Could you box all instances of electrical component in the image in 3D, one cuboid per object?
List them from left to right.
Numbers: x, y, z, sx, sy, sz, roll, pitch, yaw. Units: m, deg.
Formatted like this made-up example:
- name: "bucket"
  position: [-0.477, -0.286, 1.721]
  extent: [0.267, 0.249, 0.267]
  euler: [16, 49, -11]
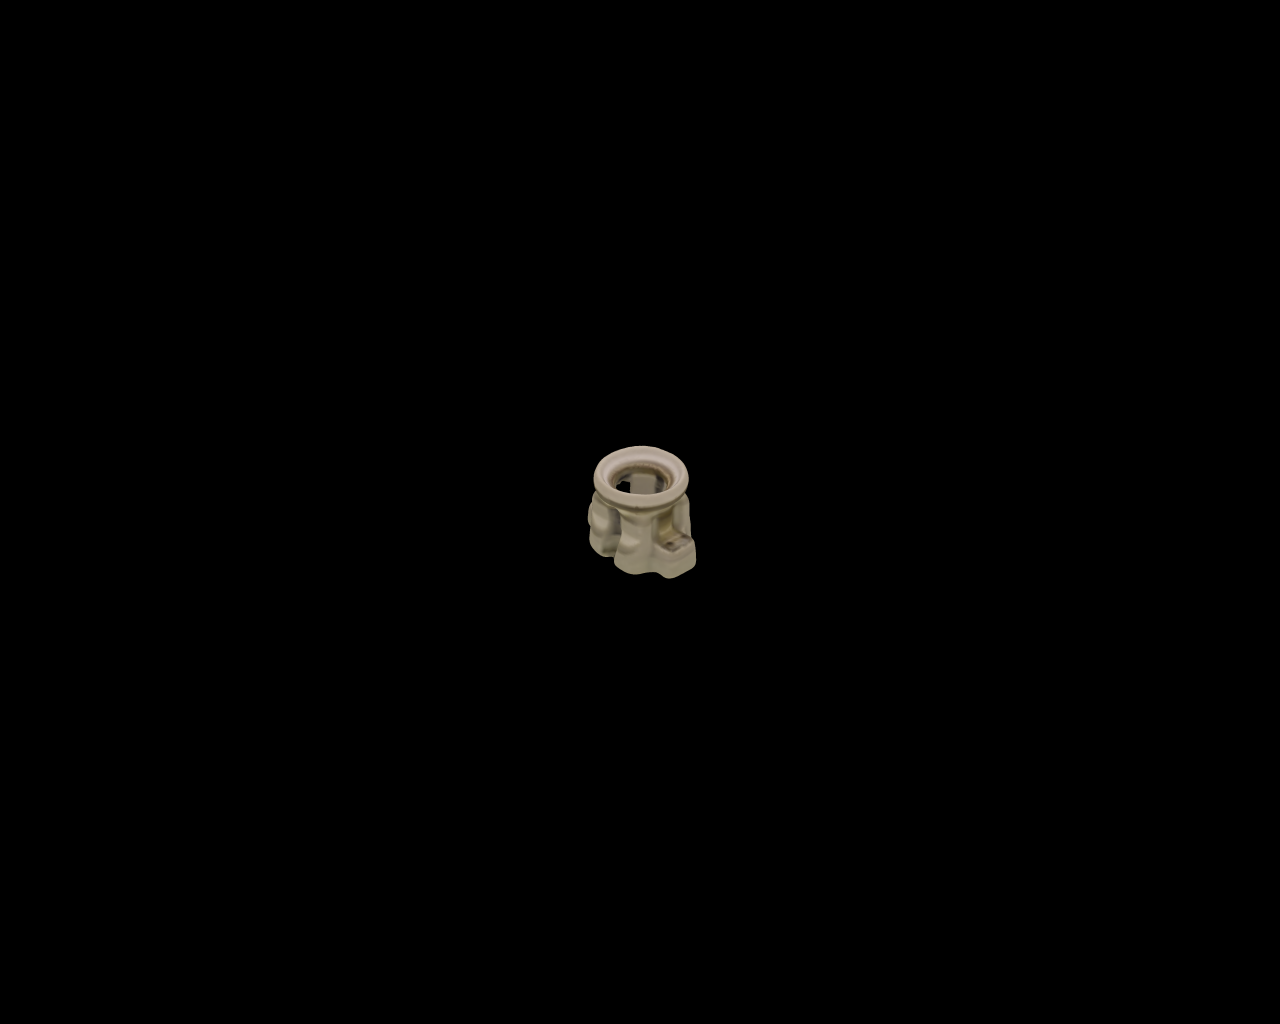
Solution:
- name: "electrical component"
  position: [0.001, -0.003, 0.650]
  extent: [0.058, 0.056, 0.078]
  euler: [-27, 44, -33]
